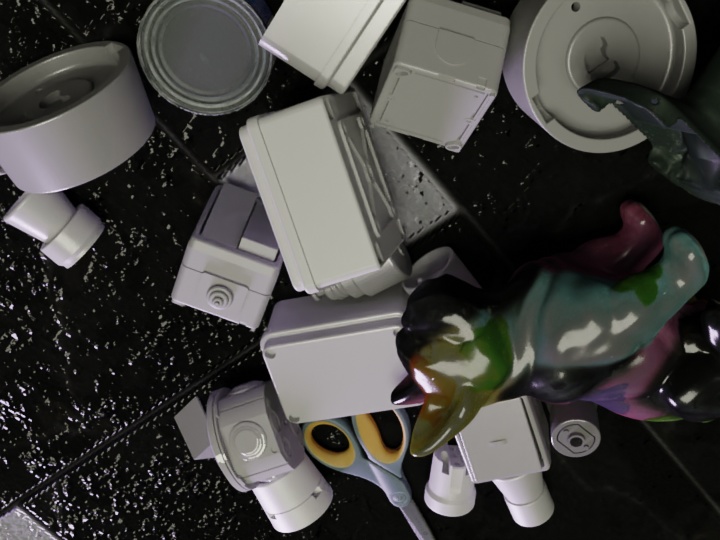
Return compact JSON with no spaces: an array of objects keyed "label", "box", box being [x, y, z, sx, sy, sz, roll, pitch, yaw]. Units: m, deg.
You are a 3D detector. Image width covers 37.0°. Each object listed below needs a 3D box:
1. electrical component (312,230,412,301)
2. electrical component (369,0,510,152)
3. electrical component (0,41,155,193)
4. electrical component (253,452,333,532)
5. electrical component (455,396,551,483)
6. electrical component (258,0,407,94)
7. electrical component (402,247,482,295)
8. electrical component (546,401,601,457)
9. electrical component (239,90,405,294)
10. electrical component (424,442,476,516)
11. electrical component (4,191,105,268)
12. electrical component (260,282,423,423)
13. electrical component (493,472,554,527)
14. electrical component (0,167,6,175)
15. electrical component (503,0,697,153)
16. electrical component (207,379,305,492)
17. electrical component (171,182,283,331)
[{"label":"electrical component","box":[0.000,0.000,0.753,0.078,0.040,0.040,-27,115,21]},{"label":"electrical component","box":[0.046,-0.119,0.654,0.062,0.061,0.096,15,160,-6]},{"label":"electrical component","box":[-0.183,-0.092,0.682,0.108,0.108,0.060,-12,126,14]},{"label":"electrical component","box":[-0.057,0.172,0.858,0.055,0.055,0.047,-22,112,19]},{"label":"electrical component","box":[0.100,0.104,0.793,0.062,0.061,0.096,-14,119,14]},{"label":"electrical component","box":[-0.002,-0.168,0.629,0.057,0.078,0.113,32,120,-9]},{"label":"electrical component","box":[0.071,0.027,0.760,0.043,0.043,0.081,-30,114,22]},{"label":"electrical component","box":[0.156,0.104,0.784,0.044,0.065,0.044,3,121,5]},{"label":"electrical component","box":[-0.020,-0.052,0.669,0.056,0.108,0.108,-17,98,14]},{"label":"electrical component","box":[0.073,0.163,0.846,0.040,0.040,0.046,6,116,3]},{"label":"electrical component","box":[-0.214,-0.034,0.755,0.045,0.045,0.055,-38,111,25]},{"label":"electrical component","box":[-0.008,0.061,0.781,0.113,0.057,0.078,-10,120,13]},{"label":"electrical component","box":[0.128,0.169,0.842,0.044,0.044,0.065,-16,123,15]},{"label":"electrical component","box":[-0.277,-0.077,0.739,0.065,0.044,0.044,-18,118,22]},{"label":"electrical component","box":[0.137,-0.129,0.641,0.108,0.060,0.108,-5,110,-13]},{"label":"electrical component","box":[-0.080,0.123,0.816,0.051,0.080,0.080,-19,117,11]},{"label":"electrical component","box":[-0.084,-0.009,0.724,0.062,0.096,0.061,20,121,-5]}]
